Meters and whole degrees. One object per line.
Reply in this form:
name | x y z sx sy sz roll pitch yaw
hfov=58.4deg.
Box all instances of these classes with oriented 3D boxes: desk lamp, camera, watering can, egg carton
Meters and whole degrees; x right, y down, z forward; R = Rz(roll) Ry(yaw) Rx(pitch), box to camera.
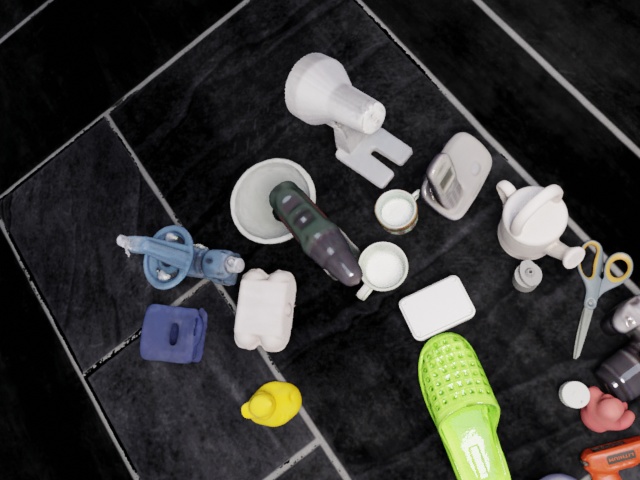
desk lamp | 0.054 -0.217 1.026 0.203 0.214 0.118 37 87 19
camera | 0.490 0.176 0.886 0.137 0.101 0.143 -37 71 2
watering can | 0.350 -0.031 0.921 0.172 0.194 0.101 30 85 18
egg carton | -0.099 0.128 1.053 0.107 0.069 0.150 2 77 14

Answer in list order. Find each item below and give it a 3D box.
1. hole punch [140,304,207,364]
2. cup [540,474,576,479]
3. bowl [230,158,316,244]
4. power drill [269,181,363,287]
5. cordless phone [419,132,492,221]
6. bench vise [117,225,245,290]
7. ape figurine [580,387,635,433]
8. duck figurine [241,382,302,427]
hole punch | -0.271 0.174 1.070 0.101 0.091 0.109 2 77 14
cup | 0.356 0.409 0.863 0.091 0.095 0.118 12 80 16
bowl | -0.081 -0.066 1.093 0.167 0.075 0.167 -3 76 12
power drill | 0.009 0.004 0.984 0.075 0.209 0.229 -42 71 1
cordless phone | 0.230 -0.125 0.977 0.094 0.185 0.148 27 84 18
bench vise | -0.249 0.019 1.035 0.207 0.220 0.121 -13 74 10
ape figurine | 0.442 0.262 0.881 0.076 0.092 0.077 -33 71 4
duck figurine | -0.088 0.288 1.002 0.104 0.086 0.077 -19 73 8
